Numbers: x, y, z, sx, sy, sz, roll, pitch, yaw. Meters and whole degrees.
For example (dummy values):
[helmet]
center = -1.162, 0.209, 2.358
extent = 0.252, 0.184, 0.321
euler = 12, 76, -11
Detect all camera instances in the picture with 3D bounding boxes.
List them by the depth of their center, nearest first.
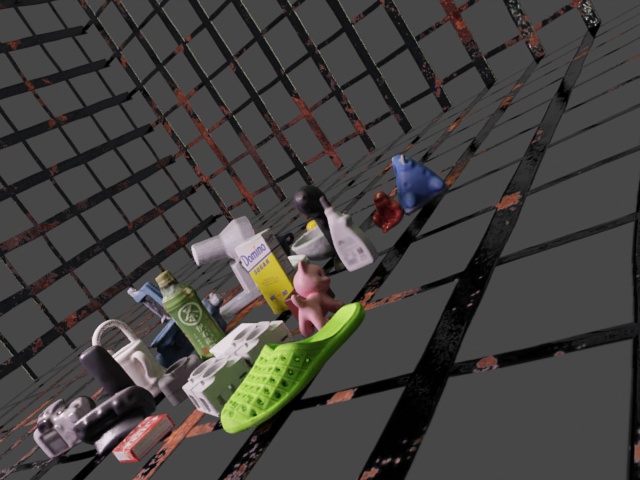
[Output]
[camera]
center = -0.566, 0.403, 1.314
extent = 0.143, 0.101, 0.137
euler = -31, 11, 13

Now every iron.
[iron]
center = 0.219, -0.155, 1.421
extent = 0.118, 0.141, 0.258
euler = -33, 10, 3

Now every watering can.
[watering can]
center = -0.435, 0.269, 1.277
extent = 0.172, 0.194, 0.101
euler = -28, 12, 25

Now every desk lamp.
[desk lamp]
center = -0.234, 0.069, 1.547
extent = 0.203, 0.214, 0.117
euler = -36, 11, -15

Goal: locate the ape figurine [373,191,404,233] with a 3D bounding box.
[ape figurine]
center = 0.157, -0.075, 1.372
extent = 0.077, 0.092, 0.076
euler = -24, 13, 39

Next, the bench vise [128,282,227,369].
[bench vise]
center = -0.338, 0.172, 1.364
extent = 0.207, 0.220, 0.121
euler = -35, 11, -13

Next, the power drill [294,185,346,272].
[power drill]
center = 0.013, -0.037, 1.304
extent = 0.075, 0.208, 0.229
euler = -32, 10, 5

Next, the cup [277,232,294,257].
[cup]
center = -0.104, 0.042, 1.614
extent = 0.118, 0.095, 0.091
euler = -38, 11, -24

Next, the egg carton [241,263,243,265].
[egg carton]
center = -0.177, 0.074, 1.758
extent = 0.150, 0.069, 0.107
euler = -24, 14, 42

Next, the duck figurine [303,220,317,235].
[duck figurine]
center = 0.002, -0.019, 1.598
extent = 0.104, 0.086, 0.077
euler = -29, 11, 21

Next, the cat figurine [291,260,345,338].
[cat figurine]
center = -0.017, 0.095, 1.035
extent = 0.067, 0.118, 0.128
euler = -27, 12, 28

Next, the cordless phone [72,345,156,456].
[cordless phone]
center = -0.424, 0.303, 1.108
extent = 0.147, 0.185, 0.094
euler = -35, 11, -8

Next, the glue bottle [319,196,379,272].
[glue bottle]
center = 0.050, -0.019, 1.206
extent = 0.078, 0.173, 0.037
euler = -25, 13, 36

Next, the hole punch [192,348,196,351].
[hole punch]
center = -0.331, 0.225, 1.457
extent = 0.108, 0.091, 0.101
euler = -29, 11, 21

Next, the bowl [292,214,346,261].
[bowl]
center = 0.014, 0.005, 1.483
extent = 0.167, 0.075, 0.167
euler = -32, 10, 7
